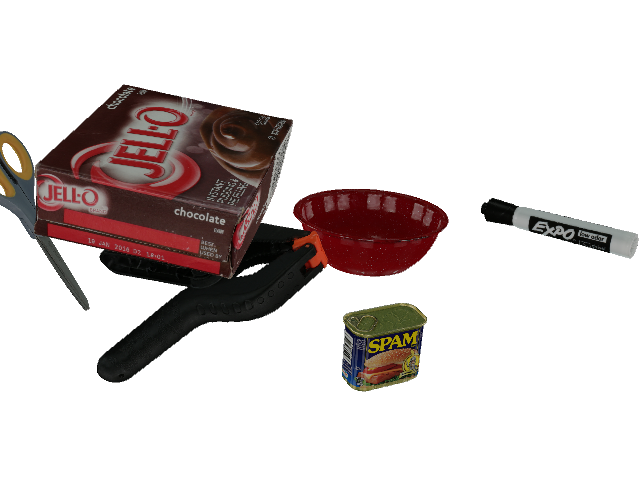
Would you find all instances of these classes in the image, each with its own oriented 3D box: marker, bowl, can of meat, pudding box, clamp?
[{"bbox_3d":[0.178,-0.011,0.806,0.121,0.020,0.020,17,8,30],"label":"marker"},{"bbox_3d":[0.051,-0.004,1.116,0.162,0.055,0.162,3,20,-1],"label":"bowl"},{"bbox_3d":[0.077,0.132,1.319,0.102,0.084,0.057,-9,29,-24],"label":"can of meat"},{"bbox_3d":[-0.068,-0.031,0.490,0.090,0.039,0.113,13,26,4],"label":"pudding box"},{"bbox_3d":[-0.081,0.037,0.736,0.172,0.120,0.039,-12,-39,14],"label":"clamp"}]

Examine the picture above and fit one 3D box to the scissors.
[{"bbox_3d":[-0.284,-0.029,1.074,0.016,0.201,0.096,-24,28,25],"label":"scissors"}]
